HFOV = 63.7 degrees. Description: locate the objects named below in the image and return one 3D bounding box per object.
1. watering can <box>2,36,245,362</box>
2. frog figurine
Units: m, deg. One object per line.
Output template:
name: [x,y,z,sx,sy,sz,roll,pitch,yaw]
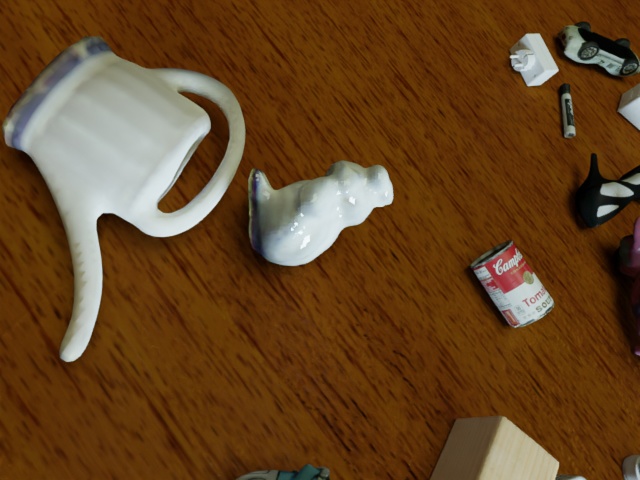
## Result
watering can: [-0.222,-0.074,0.535,0.224,0.102,0.355,33,59,-7]
frog figurine: [0.002,-0.029,0.585,0.159,0.134,0.125,2,62,1]
